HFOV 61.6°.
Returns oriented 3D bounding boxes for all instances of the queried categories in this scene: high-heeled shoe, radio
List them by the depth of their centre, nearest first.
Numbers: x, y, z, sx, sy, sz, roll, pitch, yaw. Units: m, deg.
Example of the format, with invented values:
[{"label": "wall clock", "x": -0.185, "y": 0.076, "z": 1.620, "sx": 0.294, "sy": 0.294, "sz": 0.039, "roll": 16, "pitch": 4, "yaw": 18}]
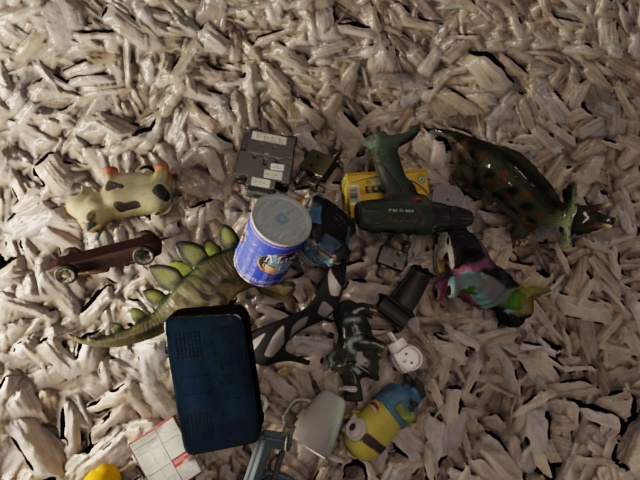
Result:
[{"label": "radio", "x": -0.170, "y": 0.223, "z": 0.883, "sx": 0.131, "sy": 0.073, "sz": 0.229, "roll": -8, "pitch": 96, "yaw": 0}, {"label": "high-heeled shoe", "x": -0.050, "y": 0.123, "z": 1.010, "sx": 0.145, "sy": 0.086, "sz": 0.248, "roll": 23, "pitch": 83, "yaw": -7}]

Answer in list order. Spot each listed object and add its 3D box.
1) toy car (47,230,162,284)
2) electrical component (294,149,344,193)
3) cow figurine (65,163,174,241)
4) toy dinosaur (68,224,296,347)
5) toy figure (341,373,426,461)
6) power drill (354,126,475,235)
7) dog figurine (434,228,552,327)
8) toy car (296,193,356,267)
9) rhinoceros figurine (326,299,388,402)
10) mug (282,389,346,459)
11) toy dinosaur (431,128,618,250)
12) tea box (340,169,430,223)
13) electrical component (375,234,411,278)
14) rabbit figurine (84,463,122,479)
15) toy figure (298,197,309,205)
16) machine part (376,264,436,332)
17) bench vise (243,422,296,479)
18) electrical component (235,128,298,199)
[{"label": "toy car", "x": -0.391, "y": 0.034, "z": 0.986, "sx": 0.202, "sy": 0.089, "sz": 0.053, "roll": -16, "pitch": 119, "yaw": -10}, {"label": "electrical component", "x": 0.003, "y": -0.143, "z": 1.106, "sx": 0.078, "sy": 0.045, "sz": 0.102, "roll": 20, "pitch": 70, "yaw": 26}, {"label": "cow figurine", "x": -0.377, "y": -0.072, "z": 1.017, "sx": 0.195, "sy": 0.085, "sz": 0.127, "roll": -6, "pitch": 72, "yaw": -10}, {"label": "toy dinosaur", "x": -0.210, "y": 0.097, "z": 0.993, "sx": 0.471, "sy": 0.105, "sz": 0.198, "roll": -32, "pitch": 76, "yaw": -23}, {"label": "toy figure", "x": 0.121, "y": 0.329, "z": 0.994, "sx": 0.180, "sy": 0.082, "sz": 0.089, "roll": -34, "pitch": 82, "yaw": -16}, {"label": "power drill", "x": 0.172, "y": -0.110, "z": 1.037, "sx": 0.232, "sy": 0.086, "sz": 0.207, "roll": -9, "pitch": 89, "yaw": -7}, {"label": "dog figurine", "x": 0.343, "y": 0.073, "z": 1.074, "sx": 0.219, "sy": 0.108, "sz": 0.191, "roll": 7, "pitch": 73, "yaw": -11}, {"label": "toy car", "x": -0.002, "y": -0.003, "z": 1.001, "sx": 0.109, "sy": 0.103, "sz": 0.162, "roll": 35, "pitch": 33, "yaw": -20}, {"label": "rhinoceros figurine", "x": 0.068, "y": 0.207, "z": 1.018, "sx": 0.112, "sy": 0.073, "sz": 0.190, "roll": -3, "pitch": 77, "yaw": -10}, {"label": "mug", "x": -0.007, "y": 0.326, "z": 0.984, "sx": 0.110, "sy": 0.080, "sz": 0.107, "roll": 24, "pitch": 66, "yaw": 24}, {"label": "toy dinosaur", "x": 0.396, "y": -0.113, "z": 1.078, "sx": 0.405, "sy": 0.192, "sz": 0.131, "roll": 39, "pitch": 73, "yaw": 1}, {"label": "tea box", "x": 0.133, "y": -0.088, "z": 1.097, "sx": 0.170, "sy": 0.068, "sz": 0.098, "roll": -2, "pitch": 80, "yaw": -10}, {"label": "electrical component", "x": 0.149, "y": 0.038, "z": 1.094, "sx": 0.063, "sy": 0.021, "sz": 0.094, "roll": 22, "pitch": 75, "yaw": -3}, {"label": "rabbit figurine", "x": -0.401, "y": 0.446, "z": 0.878, "sx": 0.173, "sy": 0.122, "sz": 0.162, "roll": -29, "pitch": 75, "yaw": -32}, {"label": "toy figure", "x": -0.051, "y": -0.053, "z": 1.068, "sx": 0.154, "sy": 0.058, "sz": 0.064, "roll": -11, "pitch": 80, "yaw": -11}, {"label": "machine part", "x": 0.171, "y": 0.108, "z": 1.074, "sx": 0.084, "sy": 0.039, "sz": 0.139, "roll": 39, "pitch": 76, "yaw": 7}, {"label": "bench vise", "x": -0.108, "y": 0.415, "z": 0.906, "sx": 0.224, "sy": 0.129, "sz": 0.240, "roll": 16, "pitch": 98, "yaw": -12}, {"label": "electrical component", "x": -0.112, "y": -0.149, "z": 1.082, "sx": 0.115, "sy": 0.058, "sz": 0.134, "roll": 11, "pitch": 76, "yaw": -4}]
